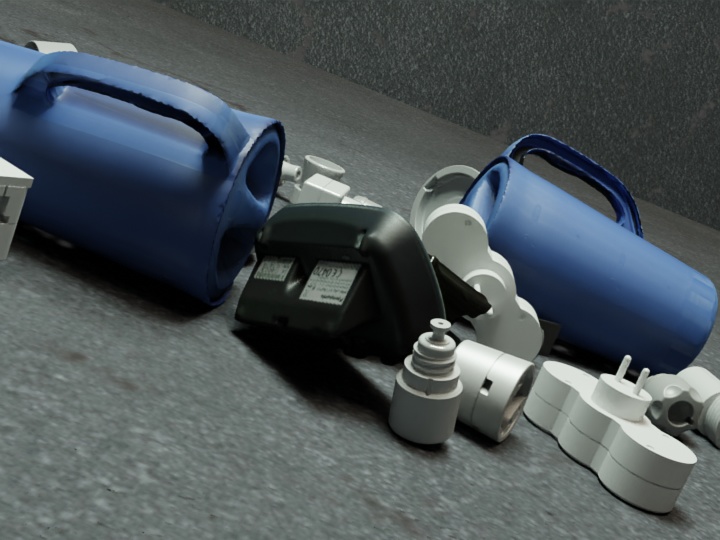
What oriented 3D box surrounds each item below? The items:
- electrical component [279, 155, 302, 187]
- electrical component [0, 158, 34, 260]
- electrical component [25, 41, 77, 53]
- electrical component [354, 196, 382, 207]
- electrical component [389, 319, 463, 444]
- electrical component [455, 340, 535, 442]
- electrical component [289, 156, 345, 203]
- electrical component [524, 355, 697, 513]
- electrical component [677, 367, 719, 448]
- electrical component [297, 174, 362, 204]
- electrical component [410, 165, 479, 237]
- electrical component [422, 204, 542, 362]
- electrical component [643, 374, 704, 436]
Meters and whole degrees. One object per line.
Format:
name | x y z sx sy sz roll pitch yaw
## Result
electrical component | -0.093 -0.107 1.142 0.062 0.043 0.043 15 11 20
electrical component | -0.283 -0.058 0.638 0.150 0.061 0.089 29 16 29
electrical component | -0.271 -0.152 0.953 0.064 0.099 0.099 5 21 -34
electrical component | 0.016 -0.052 1.130 0.061 0.035 0.035 26 14 8
electrical component | 0.041 0.066 0.639 0.040 0.078 0.040 8 23 -3
electrical component | 0.081 0.077 0.699 0.047 0.055 0.055 23 13 22
electrical component | -0.046 -0.086 1.121 0.045 0.055 0.045 21 14 -5
electrical component | 0.172 0.095 0.726 0.052 0.073 0.138 13 16 -32
electrical component | 0.296 0.116 0.896 0.043 0.043 0.081 17 14 -17
electrical component | -0.022 -0.056 1.062 0.077 0.047 0.065 22 14 2
electrical component | 0.112 -0.050 1.127 0.060 0.108 0.108 16 14 -46
electrical component | 0.096 0.017 0.840 0.138 0.052 0.073 59 11 -9
electrical component | 0.248 0.104 0.870 0.043 0.043 0.062 19 12 -10
